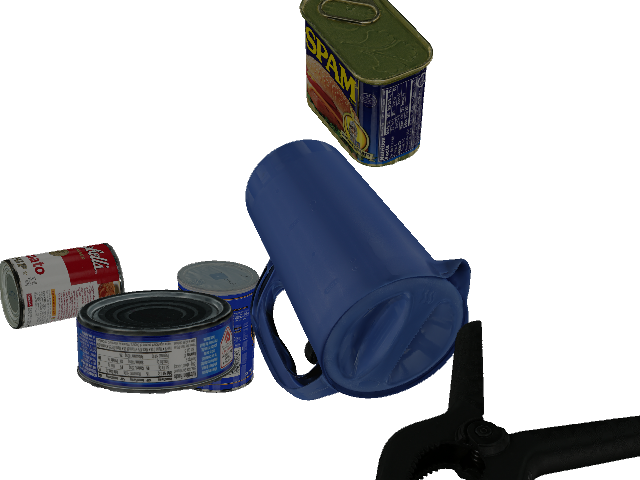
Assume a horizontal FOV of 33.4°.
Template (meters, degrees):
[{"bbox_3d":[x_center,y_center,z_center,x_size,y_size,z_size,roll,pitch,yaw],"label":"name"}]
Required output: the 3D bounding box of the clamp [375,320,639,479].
[{"bbox_3d":[0.098,0.126,0.678,0.209,0.036,0.165,-26,39,-31],"label":"clamp"}]

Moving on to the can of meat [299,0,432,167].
[{"bbox_3d":[0.029,-0.111,0.722,0.057,0.102,0.084,-23,-37,-18],"label":"can of meat"}]

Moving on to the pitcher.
[{"bbox_3d":[0.011,0.021,0.952,0.149,0.145,0.243,-5,38,-24],"label":"pitcher"}]

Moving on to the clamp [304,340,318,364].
[{"bbox_3d":[0.052,0.069,1.174,0.120,0.171,0.039,6,-42,4],"label":"clamp"}]

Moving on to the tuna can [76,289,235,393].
[{"bbox_3d":[-0.089,0.053,0.580,0.086,0.034,0.086,0,12,0],"label":"tuna can"}]

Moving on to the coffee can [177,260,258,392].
[{"bbox_3d":[-0.133,0.109,1.363,0.103,0.140,0.103,3,19,-1],"label":"coffee can"}]

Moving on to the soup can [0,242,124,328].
[{"bbox_3d":[-0.248,0.043,1.020,0.102,0.068,0.069,-10,5,-31],"label":"soup can"}]
